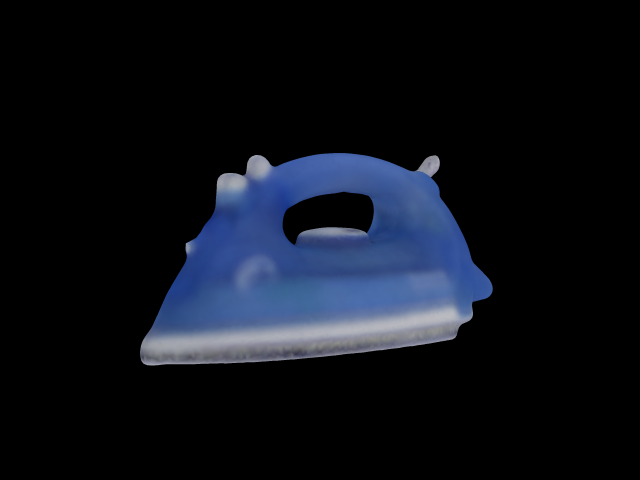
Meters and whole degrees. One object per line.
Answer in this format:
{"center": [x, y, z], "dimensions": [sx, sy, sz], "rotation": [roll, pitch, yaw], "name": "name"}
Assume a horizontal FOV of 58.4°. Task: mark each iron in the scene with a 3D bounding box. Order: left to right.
{"center": [0.004, 0.001, 0.400], "dimensions": [0.259, 0.141, 0.118], "rotation": [0, 0, -37], "name": "iron"}
